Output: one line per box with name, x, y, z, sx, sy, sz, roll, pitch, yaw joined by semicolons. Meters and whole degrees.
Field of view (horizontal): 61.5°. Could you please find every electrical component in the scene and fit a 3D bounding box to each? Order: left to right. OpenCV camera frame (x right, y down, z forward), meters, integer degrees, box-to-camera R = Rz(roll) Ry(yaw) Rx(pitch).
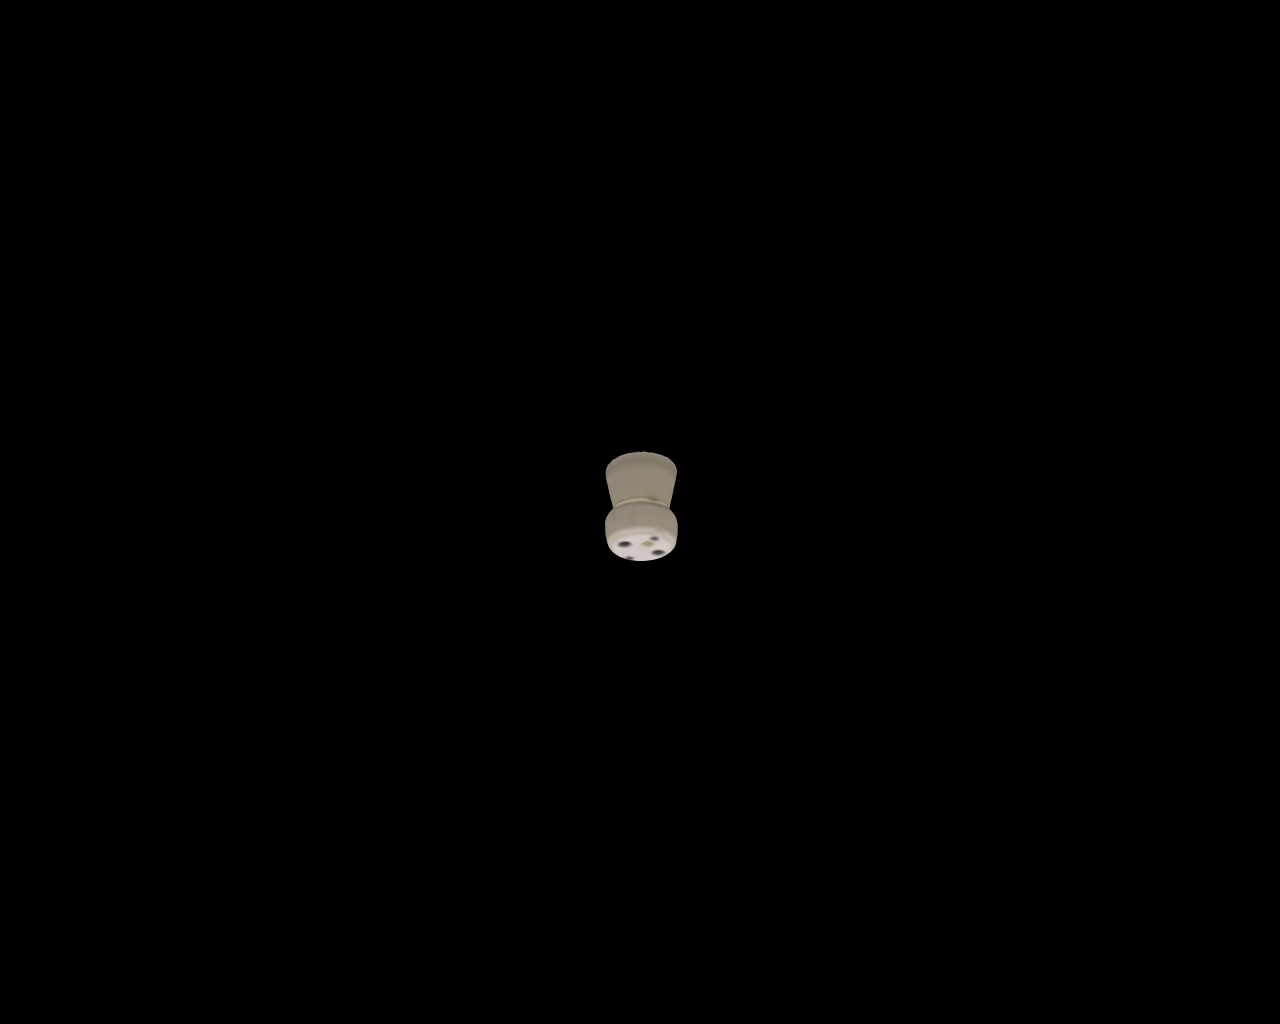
electrical component;0.001;-0.003;0.650;0.045;0.055;0.044;0;-28;0
